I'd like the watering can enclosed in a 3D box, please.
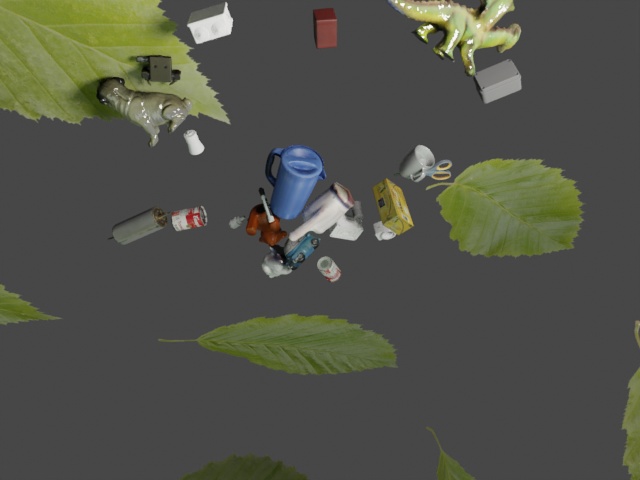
[{"bbox_3d":[0.005,-0.084,1.667,0.223,0.350,0.104,-41,92,12],"label":"watering can"}]

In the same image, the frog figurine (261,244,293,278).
[{"bbox_3d":[-0.165,0.103,1.981,0.138,0.125,0.156,-5,136,-40],"label":"frog figurine"}]

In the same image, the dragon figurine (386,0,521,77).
[{"bbox_3d":[0.361,-0.562,1.264,0.406,0.125,0.240,25,113,-40],"label":"dragon figurine"}]
